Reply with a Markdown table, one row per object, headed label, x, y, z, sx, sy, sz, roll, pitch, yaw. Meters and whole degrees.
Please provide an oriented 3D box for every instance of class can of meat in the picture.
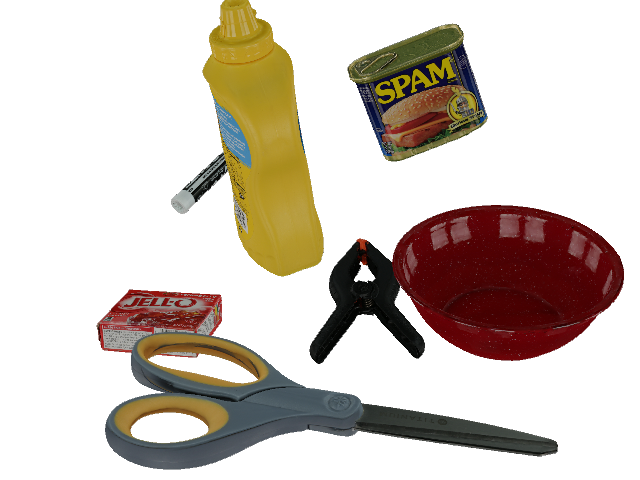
| label | x | y | z | sx | sy | sz | roll | pitch | yaw |
| --- | --- | --- | --- | --- | --- | --- | --- | --- | --- |
| can of meat | 0.085 | -0.126 | 0.919 | 0.102 | 0.084 | 0.057 | -20 | 26 | 6 |

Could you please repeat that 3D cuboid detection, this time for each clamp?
| label | x | y | z | sx | sy | sz | roll | pitch | yaw |
| --- | --- | --- | --- | --- | --- | --- | --- | --- | --- |
| clamp | 0.059 | 0.068 | 1.168 | 0.120 | 0.171 | 0.039 | 7 | -41 | 5 |

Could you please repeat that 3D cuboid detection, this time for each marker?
| label | x | y | z | sx | sy | sz | roll | pitch | yaw |
| --- | --- | --- | --- | --- | --- | --- | --- | --- | --- |
| marker | -0.105 | -0.070 | 1.069 | 0.020 | 0.020 | 0.121 | 0 | 38 | 45 |

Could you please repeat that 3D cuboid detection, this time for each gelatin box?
| label | x | y | z | sx | sy | sz | roll | pitch | yaw |
| --- | --- | --- | --- | --- | --- | --- | --- | --- | --- |
| gelatin box | -0.138 | 0.070 | 0.923 | 0.089 | 0.030 | 0.073 | 3 | 21 | 12 |

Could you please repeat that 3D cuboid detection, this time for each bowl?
| label | x | y | z | sx | sy | sz | roll | pitch | yaw |
| --- | --- | --- | --- | --- | --- | --- | --- | --- | --- |
| bowl | 0.131 | 0.037 | 0.765 | 0.162 | 0.055 | 0.162 | -1 | 32 | 1 |

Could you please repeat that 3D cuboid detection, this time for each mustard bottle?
| label | x | y | z | sx | sy | sz | roll | pitch | yaw |
| --- | --- | --- | --- | --- | --- | --- | --- | --- | --- |
| mustard bottle | -0.042 | -0.075 | 0.727 | 0.058 | 0.191 | 0.096 | -18 | 39 | -10 |

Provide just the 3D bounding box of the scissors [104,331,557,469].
| label | x | y | z | sx | sy | sz | roll | pitch | yaw |
| --- | --- | --- | --- | --- | --- | --- | --- | --- | --- |
| scissors | -0.007 | 0.085 | 0.469 | 0.202 | 0.016 | 0.096 | 16 | 33 | 23 |
